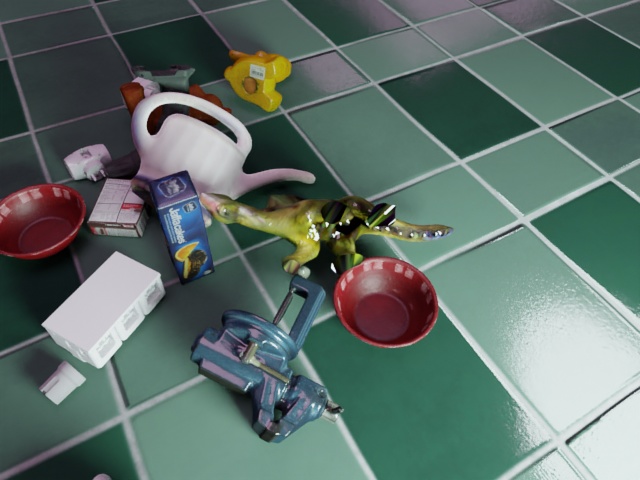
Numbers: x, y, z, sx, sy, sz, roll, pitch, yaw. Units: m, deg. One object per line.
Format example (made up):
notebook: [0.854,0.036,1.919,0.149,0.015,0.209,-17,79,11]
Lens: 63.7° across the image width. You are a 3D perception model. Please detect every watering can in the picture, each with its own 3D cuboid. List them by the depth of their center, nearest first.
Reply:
watering can: [-0.186,-0.122,0.932,0.345,0.103,0.227,29,73,-17]

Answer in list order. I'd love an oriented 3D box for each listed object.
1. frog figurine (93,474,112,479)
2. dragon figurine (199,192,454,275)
frog figurine: [-0.229,0.346,0.575,0.159,0.121,0.140,1,48,48]
dragon figurine: [0.003,-0.044,0.866,0.411,0.120,0.246,1,21,-32]
